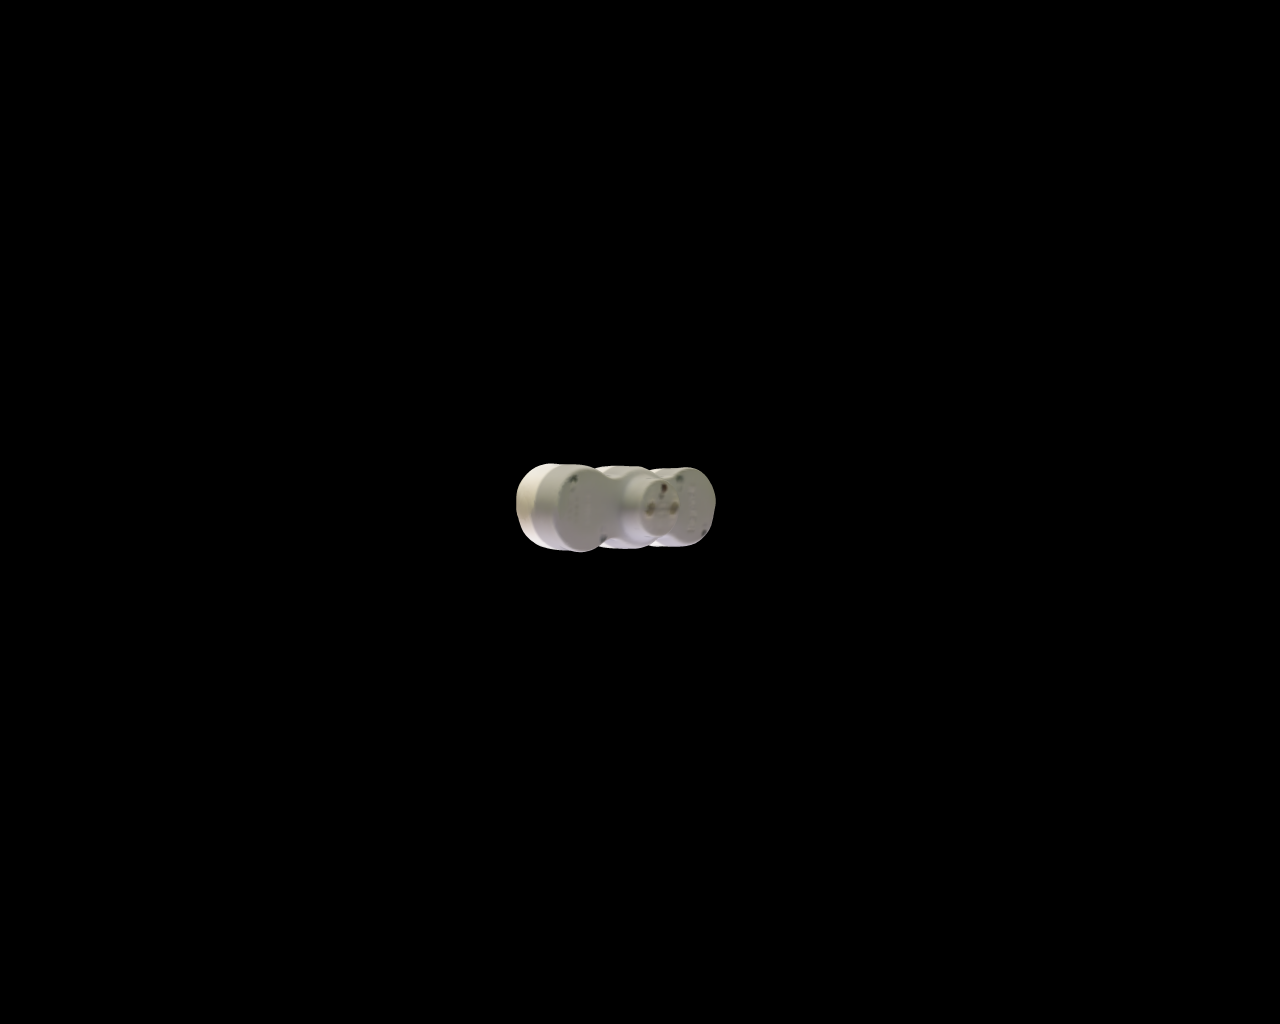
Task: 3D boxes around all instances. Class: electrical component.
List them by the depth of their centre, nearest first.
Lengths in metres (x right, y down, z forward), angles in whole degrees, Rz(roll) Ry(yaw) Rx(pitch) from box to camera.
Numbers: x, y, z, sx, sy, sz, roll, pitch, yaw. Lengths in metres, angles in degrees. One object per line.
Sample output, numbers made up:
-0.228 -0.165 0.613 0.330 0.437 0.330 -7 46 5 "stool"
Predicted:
0.001 -0.003 0.650 0.138 0.052 0.073 0 0 -44 "electrical component"
